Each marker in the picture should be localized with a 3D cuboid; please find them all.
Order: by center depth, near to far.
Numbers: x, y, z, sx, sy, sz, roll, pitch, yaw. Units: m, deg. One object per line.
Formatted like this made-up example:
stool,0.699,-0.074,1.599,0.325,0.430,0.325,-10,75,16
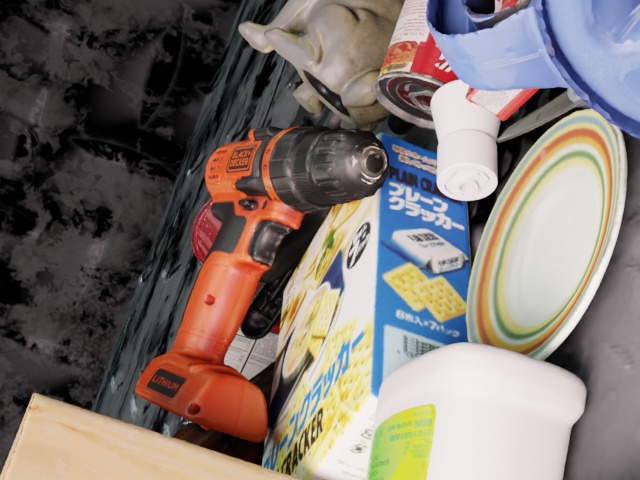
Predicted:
marker,0.078,-0.104,0.778,0.121,0.020,0.020,142,147,-66

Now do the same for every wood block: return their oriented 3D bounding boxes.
wood block,-0.058,0.161,0.508,0.090,0.206,0.091,-82,18,-46

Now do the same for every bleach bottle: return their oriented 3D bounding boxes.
bleach bottle,0.042,0.172,0.412,0.103,0.068,0.250,138,148,-63

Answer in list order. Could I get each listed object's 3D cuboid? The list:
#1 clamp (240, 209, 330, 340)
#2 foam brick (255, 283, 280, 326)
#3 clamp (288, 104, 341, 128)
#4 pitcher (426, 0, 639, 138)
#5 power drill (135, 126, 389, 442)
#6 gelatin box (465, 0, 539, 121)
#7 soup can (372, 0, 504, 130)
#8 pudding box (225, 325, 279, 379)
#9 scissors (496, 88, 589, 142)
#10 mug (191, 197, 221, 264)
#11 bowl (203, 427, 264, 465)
clamp,-0.005,0.001,0.801,0.171,0.039,0.120,-43,-10,-32
foam brick,-0.016,0.030,0.881,0.051,0.053,0.078,-86,22,-52
clamp,0.006,-0.112,1.016,0.210,0.036,0.165,-61,32,6
pitcher,0.130,-0.145,0.379,0.242,0.149,0.145,-79,5,-49
power drill,-0.037,0.021,0.638,0.185,0.057,0.187,1,69,62
gelatin box,0.119,-0.120,0.585,0.089,0.030,0.073,-65,9,-26
soup can,0.082,-0.130,0.687,0.102,0.068,0.069,-69,12,-16
pudding box,-0.077,0.105,0.928,0.039,0.090,0.114,-94,28,-60
scissors,0.141,-0.092,0.514,0.096,0.016,0.202,-68,13,0
mug,-0.053,-0.002,0.951,0.082,0.093,0.117,47,116,50
bowl,-0.083,0.208,0.871,0.162,0.055,0.162,-160,90,-77
